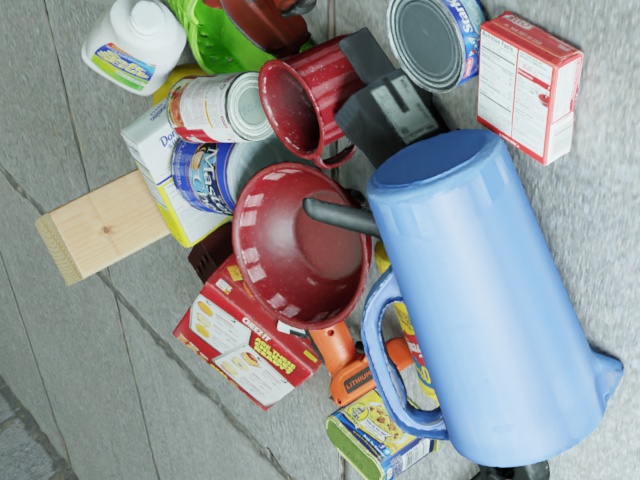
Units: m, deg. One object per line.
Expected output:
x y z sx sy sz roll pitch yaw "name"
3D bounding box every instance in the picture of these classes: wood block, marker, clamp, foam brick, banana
-0.233 -0.034 1.319 0.091 0.205 0.090 63 154 -5 "wood block"
0.010 0.110 1.188 0.121 0.020 0.020 17 137 18 "marker"
0.084 -0.026 0.913 0.171 0.120 0.039 36 -178 4 "clamp"
-0.130 0.020 1.366 0.053 0.051 0.078 56 154 10 "foam brick"
-0.159 -0.170 1.245 0.069 0.037 0.198 46 156 -6 "banana"
0.180 0.230 1.043 0.165 0.036 0.210 23 140 50 "clamp"

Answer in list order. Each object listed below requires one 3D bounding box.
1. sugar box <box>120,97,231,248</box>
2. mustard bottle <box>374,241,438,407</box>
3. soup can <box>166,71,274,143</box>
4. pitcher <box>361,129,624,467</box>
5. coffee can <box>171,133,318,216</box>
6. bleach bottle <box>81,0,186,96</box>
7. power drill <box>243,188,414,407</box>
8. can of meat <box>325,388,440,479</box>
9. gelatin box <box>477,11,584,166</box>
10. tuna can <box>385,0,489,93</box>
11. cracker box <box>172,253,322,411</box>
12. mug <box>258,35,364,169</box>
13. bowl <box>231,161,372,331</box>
-0.153 -0.081 1.222 0.048 0.093 0.176 36 156 40 "sugar box"
0.109 0.089 0.998 0.096 0.058 0.191 35 148 65 "mustard bottle"
-0.093 -0.127 1.027 0.102 0.068 0.068 5 122 49 "soup can"
0.115 0.046 0.823 0.145 0.149 0.243 9 128 55 "pitcher"
-0.082 -0.074 1.125 0.141 0.102 0.103 11 126 58 "coffee can"
-0.190 -0.207 1.087 0.102 0.068 0.251 31 173 -10 "bleach bottle"
0.021 0.060 1.082 0.185 0.057 0.188 -41 77 41 "power drill"
0.067 0.213 1.173 0.102 0.083 0.057 41 148 34 "can of meat"
0.148 -0.109 0.761 0.073 0.030 0.089 40 148 38 "gelatin box"
0.090 -0.157 0.810 0.086 0.033 0.086 42 149 33 "tuna can"
-0.082 0.116 1.318 0.164 0.072 0.214 40 152 0 "cracker box"
0.008 -0.119 0.942 0.093 0.081 0.117 25 137 50 "mug"
-0.007 0.001 1.011 0.162 0.055 0.162 12 110 35 "bowl"
